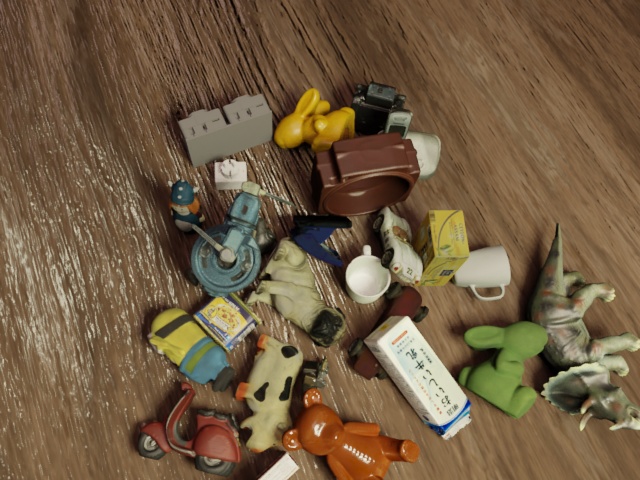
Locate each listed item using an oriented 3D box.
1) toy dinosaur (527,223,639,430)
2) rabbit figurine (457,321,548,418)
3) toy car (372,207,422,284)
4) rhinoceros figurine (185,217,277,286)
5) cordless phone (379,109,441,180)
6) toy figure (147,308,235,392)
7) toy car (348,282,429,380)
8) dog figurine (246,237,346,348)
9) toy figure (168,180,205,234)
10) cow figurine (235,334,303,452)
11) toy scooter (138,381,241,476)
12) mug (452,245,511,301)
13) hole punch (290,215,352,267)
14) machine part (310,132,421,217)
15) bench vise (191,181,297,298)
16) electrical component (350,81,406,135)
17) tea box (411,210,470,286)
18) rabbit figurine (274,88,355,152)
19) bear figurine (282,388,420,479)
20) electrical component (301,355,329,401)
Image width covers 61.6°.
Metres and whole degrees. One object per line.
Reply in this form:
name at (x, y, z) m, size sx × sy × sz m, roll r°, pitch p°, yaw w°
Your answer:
toy dinosaur at (0.475, 0.170, 1.034) m, size 0.192 × 0.131 × 0.405 m, roll -15°, pitch 63°, yaw -11°
rabbit figurine at (0.345, 0.222, 0.999) m, size 0.159 × 0.121 × 0.170 m, roll 30°, pitch 82°, yaw 30°
toy car at (0.153, 0.009, 1.058) m, size 0.073 × 0.056 × 0.202 m, roll 31°, pitch 28°, yaw -24°
rhinoceros figurine at (-0.180, 0.024, 1.067) m, size 0.190 × 0.073 × 0.112 m, roll -27°, pitch 83°, yaw -17°
cordless phone at (0.191, -0.211, 1.130) m, size 0.147 × 0.184 × 0.089 m, roll 6°, pitch 63°, yaw -2°
toy figure at (-0.232, 0.199, 0.981) m, size 0.180 × 0.082 × 0.089 m, roll 32°, pitch 57°, yaw 14°
toy car at (0.130, 0.174, 1.033) m, size 0.089 × 0.053 × 0.202 m, roll 40°, pitch 70°, yaw -10°
dog figurine at (-0.023, 0.098, 1.041) m, size 0.190 × 0.121 × 0.172 m, roll 28°, pitch 70°, yaw -8°
toy figure at (-0.261, -0.062, 1.047) m, size 0.064 × 0.154 × 0.058 m, roll -14°, pitch 67°, yaw -11°
cow figurine at (-0.084, 0.278, 0.959) m, size 0.127 × 0.085 × 0.195 m, roll 18°, pitch 63°, yaw 5°
toy scooter at (-0.215, 0.324, 0.933) m, size 0.184 × 0.075 × 0.135 m, roll 12°, pitch 65°, yaw 6°
mug at (0.321, 0.070, 1.084) m, size 0.107 × 0.080 × 0.109 m, roll -7°, pitch 74°, yaw 5°
hole punch at (-0.002, -0.003, 1.053) m, size 0.116 × 0.142 × 0.092 m, roll 5°, pitch 102°, yaw -4°
machine part at (0.087, -0.122, 1.074) m, size 0.201 × 0.201 × 0.087 m, roll -8°, pitch 70°, yaw -8°
bench vise at (-0.146, -0.001, 0.927) m, size 0.129 × 0.240 × 0.223 m, roll 32°, pitch 87°, yaw -6°
electrical component at (0.124, -0.286, 1.183) m, size 0.115 × 0.134 × 0.058 m, roll 13°, pitch 67°, yaw 3°
tea box at (0.227, 0.020, 1.043) m, size 0.068 × 0.169 × 0.098 m, roll -1°, pitch 69°, yaw -3°
rabbit figurine at (-0.018, -0.241, 1.161) m, size 0.173 × 0.121 × 0.162 m, roll 5°, pitch 83°, yaw 23°
bear figurine at (0.047, 0.338, 0.888) m, size 0.195 × 0.132 × 0.120 m, roll 43°, pitch 65°, yaw -24°
electrical component at (-0.008, 0.250, 0.970) m, size 0.045 × 0.102 × 0.078 m, roll 3°, pitch 87°, yaw 4°
